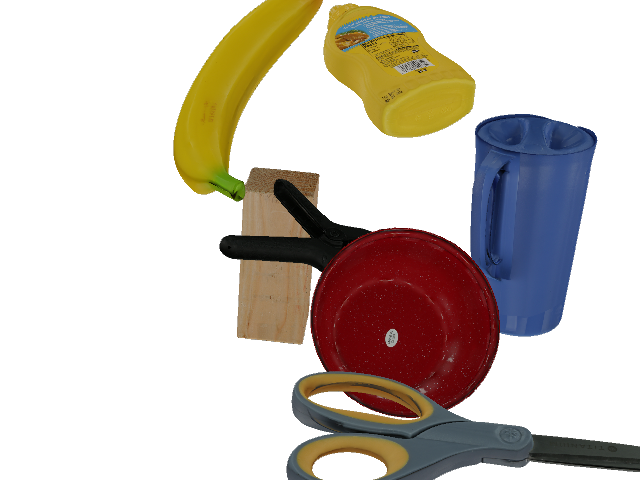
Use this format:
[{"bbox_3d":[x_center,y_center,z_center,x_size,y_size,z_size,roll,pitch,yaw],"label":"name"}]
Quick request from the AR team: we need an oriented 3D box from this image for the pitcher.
[{"bbox_3d":[0.229,-0.013,1.223,0.149,0.243,0.145,-1,25,-5],"label":"pitcher"}]

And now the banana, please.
[{"bbox_3d":[-0.051,-0.095,0.683,0.070,0.197,0.037,3,-37,19],"label":"banana"}]

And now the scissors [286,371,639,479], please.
[{"bbox_3d":[0.073,0.102,0.480,0.202,0.016,0.096,13,32,22],"label":"scissors"}]

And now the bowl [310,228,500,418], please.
[{"bbox_3d":[0.062,0.073,0.866,0.162,0.162,0.055,0,7,17],"label":"bowl"}]

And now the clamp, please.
[{"bbox_3d":[0.003,0.010,1.169,0.210,0.036,0.164,27,36,16],"label":"clamp"}]

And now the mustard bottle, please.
[{"bbox_3d":[0.057,-0.171,1.000,0.096,0.058,0.192,-19,45,-17],"label":"mustard bottle"}]

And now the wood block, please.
[{"bbox_3d":[-0.056,0.019,1.386,0.090,0.206,0.090,6,24,2],"label":"wood block"}]
